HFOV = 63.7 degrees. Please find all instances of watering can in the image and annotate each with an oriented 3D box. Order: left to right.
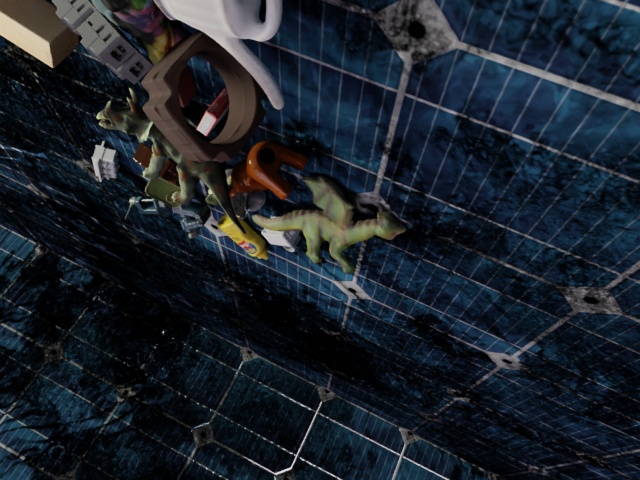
[{"bbox_3d":[-0.157,-0.362,0.811,0.225,0.106,0.339,21,147,17],"label":"watering can"}]

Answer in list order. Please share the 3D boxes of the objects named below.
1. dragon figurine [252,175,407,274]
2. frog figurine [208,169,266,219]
[{"bbox_3d":[0.004,-0.062,1.241,0.412,0.125,0.237,19,134,16],"label":"dragon figurine"},{"bbox_3d":[-0.204,-0.124,1.334,0.137,0.122,0.160,18,-171,3],"label":"frog figurine"}]
